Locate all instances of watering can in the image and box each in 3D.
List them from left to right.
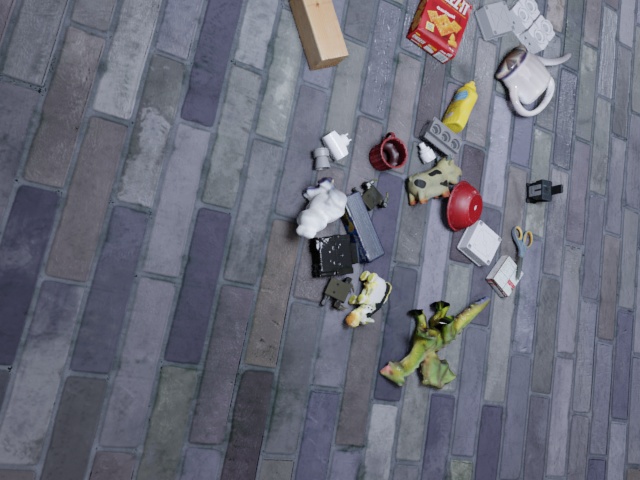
[{"bbox_3d":[0.747,-0.592,1.804,0.223,0.103,0.352,40,71,-15],"label":"watering can"}]

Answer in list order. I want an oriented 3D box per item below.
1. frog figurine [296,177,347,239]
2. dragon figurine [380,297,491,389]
[{"bbox_3d":[0.004,-0.070,1.382,0.121,0.136,0.163,42,46,-45],"label":"frog figurine"},{"bbox_3d":[0.362,0.323,1.544,0.412,0.123,0.240,-11,106,-24],"label":"dragon figurine"}]
